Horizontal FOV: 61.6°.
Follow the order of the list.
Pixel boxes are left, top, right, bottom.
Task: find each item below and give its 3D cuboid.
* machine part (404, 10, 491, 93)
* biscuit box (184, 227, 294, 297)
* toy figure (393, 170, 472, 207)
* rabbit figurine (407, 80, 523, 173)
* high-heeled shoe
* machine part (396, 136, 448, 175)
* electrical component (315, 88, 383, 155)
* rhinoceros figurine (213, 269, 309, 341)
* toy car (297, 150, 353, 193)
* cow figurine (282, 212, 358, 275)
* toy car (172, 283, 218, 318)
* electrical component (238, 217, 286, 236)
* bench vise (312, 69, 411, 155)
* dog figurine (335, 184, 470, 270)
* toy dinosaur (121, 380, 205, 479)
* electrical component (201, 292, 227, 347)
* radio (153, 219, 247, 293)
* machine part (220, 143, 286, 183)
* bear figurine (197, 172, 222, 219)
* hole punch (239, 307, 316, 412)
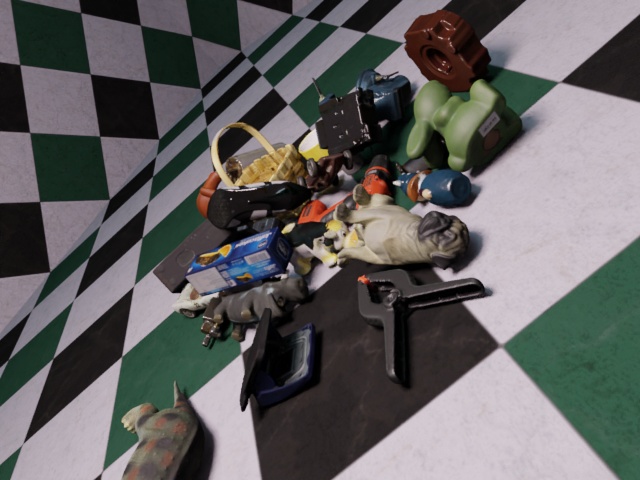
[{"bbox_3d":[0.244,-0.361,1.046,0.056,0.179,0.179,-51,28,-6],"label":"machine part"},{"bbox_3d":[-0.146,0.041,0.963,0.203,0.059,0.063,-18,31,29],"label":"biscuit box"},{"bbox_3d":[0.176,-0.085,0.867,0.155,0.064,0.057,-165,79,-64],"label":"toy figure"},{"bbox_3d":[0.217,-0.190,0.884,0.159,0.121,0.170,-57,46,17],"label":"rabbit figurine"},{"bbox_3d":[-0.133,-0.078,1.123,0.145,0.086,0.249,-13,5,-35],"label":"high-heeled shoe"},{"bbox_3d":[0.199,-0.160,0.965,0.139,0.039,0.084,-42,35,0],"label":"machine part"},{"bbox_3d":[0.052,-0.227,1.077,0.134,0.058,0.115,-17,81,41],"label":"electrical component"},{"bbox_3d":[-0.103,0.114,0.958,0.190,0.073,0.112,-20,32,35],"label":"rhinoceros figurine"},{"bbox_3d":[0.009,-0.131,1.086,0.089,0.053,0.202,-11,-4,-13],"label":"toy car"},{"bbox_3d":[-0.001,-0.004,0.953,0.167,0.098,0.068,-22,28,38],"label":"cow figurine"},{"bbox_3d":[-0.244,0.116,1.161,0.202,0.056,0.073,-20,35,39],"label":"toy car"},{"bbox_3d":[-0.108,-0.014,1.087,0.075,0.119,0.048,-14,54,49],"label":"electrical component"},{"bbox_3d":[0.089,-0.307,1.206,0.241,0.128,0.224,7,46,35],"label":"bench vise"},{"bbox_3d":[0.137,-0.014,0.811,0.191,0.121,0.172,5,29,24],"label":"dog figurine"},{"bbox_3d":[-0.234,0.334,0.789,0.192,0.131,0.405,-17,31,21],"label":"toy dinosaur"},{"bbox_3d":[-0.199,0.151,1.048,0.045,0.078,0.102,13,44,10],"label":"electrical component"},{"bbox_3d":[-0.276,0.025,1.258,0.229,0.073,0.131,-45,-5,0],"label":"radio"},{"bbox_3d":[-0.153,-0.195,1.373,0.243,0.079,0.079,-27,11,-41],"label":"machine part"},{"bbox_3d":[-0.235,-0.112,1.402,0.196,0.120,0.132,-9,39,46],"label":"bear figurine"},{"bbox_3d":[-0.064,0.182,0.813,0.142,0.092,0.115,-90,22,-51],"label":"hole punch"}]
